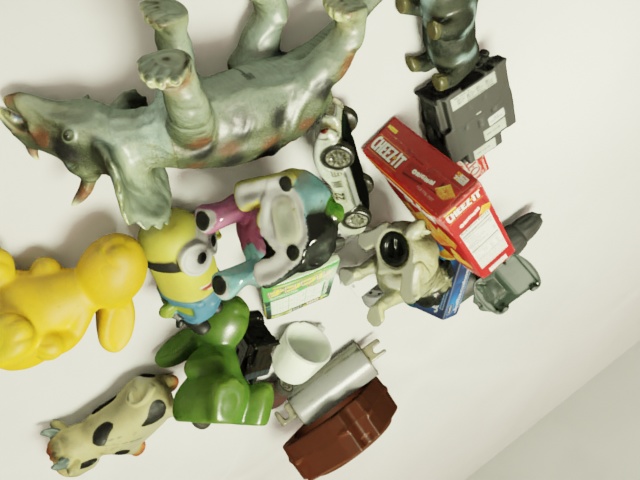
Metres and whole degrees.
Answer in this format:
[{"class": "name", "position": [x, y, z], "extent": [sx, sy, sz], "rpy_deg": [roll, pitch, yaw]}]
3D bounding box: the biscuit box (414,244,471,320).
[{"class": "biscuit box", "position": [0.219, 0.029, 0.892], "extent": [0.059, 0.063, 0.202], "rpy_deg": [-4, 112, -51]}]

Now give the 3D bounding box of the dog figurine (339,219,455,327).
[{"class": "dog figurine", "position": [0.147, 0.030, 0.778], "extent": [0.190, 0.121, 0.172], "rpy_deg": [-9, 154, -41]}]

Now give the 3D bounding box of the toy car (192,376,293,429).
[{"class": "toy car", "position": [-0.133, 0.270, 0.914], "extent": [0.202, 0.053, 0.089], "rpy_deg": [11, 132, -48]}]

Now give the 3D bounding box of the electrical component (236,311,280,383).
[{"class": "electrical component", "position": [-0.110, 0.174, 0.821], "extent": [0.048, 0.075, 0.119], "rpy_deg": [-4, 133, -37]}]

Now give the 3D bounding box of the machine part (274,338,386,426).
[{"class": "machine part", "position": [0.023, 0.273, 1.022], "extent": [0.243, 0.079, 0.079], "rpy_deg": [-36, 142, -6]}]

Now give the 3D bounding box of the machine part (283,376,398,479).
[{"class": "machine part", "position": [0.043, 0.365, 1.046], "extent": [0.201, 0.087, 0.201], "rpy_deg": [-40, 170, 21]}]

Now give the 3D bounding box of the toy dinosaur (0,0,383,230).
[{"class": "toy dinosaur", "position": [-0.072, -0.134, 0.514], "extent": [0.405, 0.131, 0.192], "rpy_deg": [-23, 152, -26]}]

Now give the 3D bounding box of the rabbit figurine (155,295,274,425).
[{"class": "rabbit figurine", "position": [-0.140, 0.163, 0.740], "extent": [0.159, 0.170, 0.121], "rpy_deg": [-11, 156, 36]}]

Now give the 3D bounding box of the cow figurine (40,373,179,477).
[{"class": "cow figurine", "position": [-0.293, 0.264, 0.755], "extent": [0.195, 0.086, 0.127], "rpy_deg": [-38, 148, 4]}]

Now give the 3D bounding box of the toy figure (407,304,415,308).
[{"class": "toy figure", "position": [0.153, 0.063, 0.934], "extent": [0.064, 0.058, 0.154], "rpy_deg": [-38, 137, -10]}]

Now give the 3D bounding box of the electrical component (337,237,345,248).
[{"class": "electrical component", "position": [-0.002, -0.002, 0.771], "extent": [0.094, 0.021, 0.063], "rpy_deg": [-15, 137, -28]}]

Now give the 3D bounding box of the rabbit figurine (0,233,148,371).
[{"class": "rabbit figurine", "position": [-0.252, 0.063, 0.556], "extent": [0.173, 0.122, 0.162], "rpy_deg": [-33, 147, -8]}]

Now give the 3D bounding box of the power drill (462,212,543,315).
[{"class": "power drill", "position": [0.326, 0.040, 0.968], "extent": [0.232, 0.207, 0.086], "rpy_deg": [-41, 100, 13]}]

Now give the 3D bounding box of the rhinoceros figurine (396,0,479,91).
[{"class": "rhinoceros figurine", "position": [0.149, -0.258, 0.593], "extent": [0.112, 0.073, 0.190], "rpy_deg": [-28, 141, -12]}]

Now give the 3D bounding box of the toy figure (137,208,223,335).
[{"class": "toy figure", "position": [-0.161, 0.041, 0.639], "extent": [0.089, 0.082, 0.180], "rpy_deg": [0, 140, -5]}]

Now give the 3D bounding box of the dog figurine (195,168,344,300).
[{"class": "dog figurine", "position": [-0.026, -0.017, 0.616], "extent": [0.192, 0.108, 0.219], "rpy_deg": [-21, 178, 30]}]

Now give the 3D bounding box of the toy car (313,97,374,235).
[{"class": "toy car", "position": [0.029, -0.085, 0.668], "extent": [0.056, 0.073, 0.201], "rpy_deg": [-4, 143, 15]}]

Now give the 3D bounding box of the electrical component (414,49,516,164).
[{"class": "electrical component", "position": [0.198, -0.168, 0.724], "extent": [0.115, 0.058, 0.134], "rpy_deg": [-32, 133, -5]}]
